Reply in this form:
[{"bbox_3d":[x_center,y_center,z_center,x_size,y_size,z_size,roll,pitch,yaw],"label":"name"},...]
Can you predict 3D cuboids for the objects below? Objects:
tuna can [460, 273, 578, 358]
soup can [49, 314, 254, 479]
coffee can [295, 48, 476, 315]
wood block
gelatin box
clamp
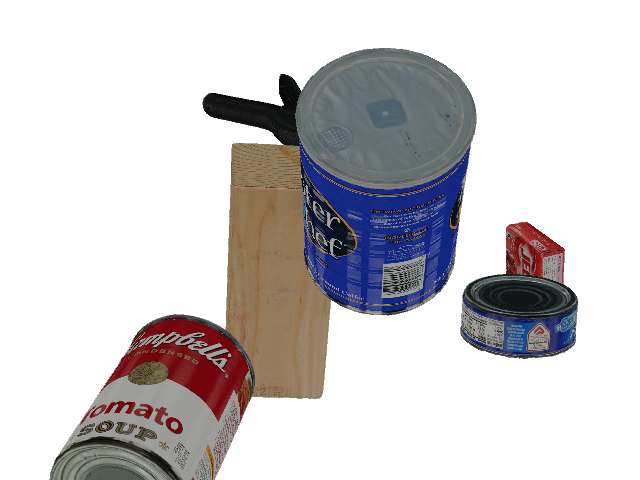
[{"bbox_3d":[0.148,0.055,0.795,0.086,0.034,0.086,0,19,0],"label":"tuna can"},{"bbox_3d":[-0.077,0.090,0.506,0.068,0.068,0.102,0,28,14],"label":"soup can"},{"bbox_3d":[0.038,-0.033,0.660,0.103,0.103,0.140,0,-35,2],"label":"coffee can"},{"bbox_3d":[-0.037,0.028,0.935,0.090,0.206,0.091,2,27,-5],"label":"wood block"},{"bbox_3d":[0.225,0.034,1.125,0.030,0.089,0.073,-14,29,-16],"label":"gelatin box"},{"bbox_3d":[-0.037,-0.124,1.089,0.120,0.039,0.172,-21,38,-29],"label":"clamp"}]
